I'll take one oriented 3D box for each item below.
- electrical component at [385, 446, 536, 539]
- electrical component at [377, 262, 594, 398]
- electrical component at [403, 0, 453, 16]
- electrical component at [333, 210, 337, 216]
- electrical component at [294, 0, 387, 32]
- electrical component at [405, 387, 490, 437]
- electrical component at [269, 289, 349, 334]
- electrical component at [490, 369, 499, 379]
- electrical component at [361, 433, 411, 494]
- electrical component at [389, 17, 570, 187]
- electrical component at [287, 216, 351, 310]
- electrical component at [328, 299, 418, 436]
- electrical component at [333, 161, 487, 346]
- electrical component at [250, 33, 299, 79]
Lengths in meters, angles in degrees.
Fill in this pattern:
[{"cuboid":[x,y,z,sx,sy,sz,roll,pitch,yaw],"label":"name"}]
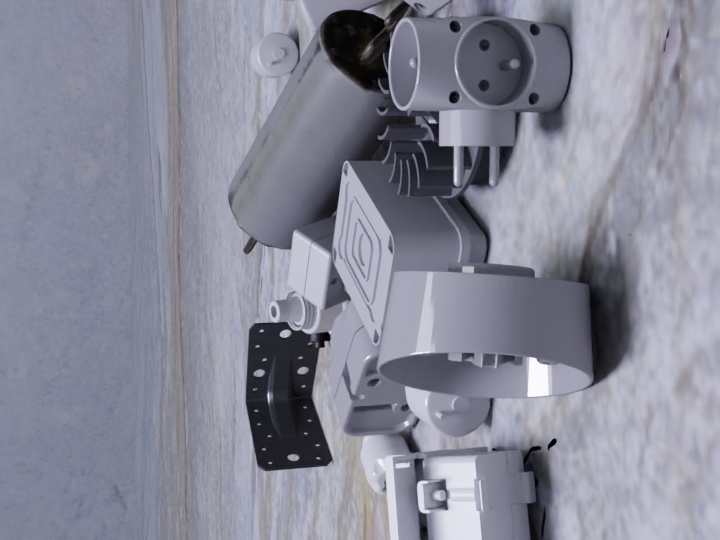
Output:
[{"cuboid":[0.056,0.155,0.558,0.063,0.079,0.121,-11,79,43],"label":"electrical component"},{"cuboid":[0.058,0.030,0.496,0.099,0.099,0.064,175,99,-73],"label":"electrical component"},{"cuboid":[0.025,-0.193,0.545,0.056,0.109,0.109,-59,14,-10],"label":"electrical component"},{"cuboid":[-0.019,-0.063,0.829,0.040,0.040,0.078,-126,37,-61],"label":"electrical component"},{"cuboid":[-0.016,-0.196,0.726,0.096,0.062,0.061,-110,-4,-71],"label":"electrical component"},{"cuboid":[0.046,0.070,0.631,0.078,0.040,0.040,-156,66,-71],"label":"electrical component"},{"cuboid":[-0.043,0.031,0.871,0.048,0.062,0.048,13,106,56],"label":"electrical component"},{"cuboid":[0.061,0.039,0.581,0.078,0.040,0.040,-127,39,-62],"label":"electrical component"},{"cuboid":[0.017,0.126,0.743,0.061,0.035,0.035,-116,29,-58],"label":"electrical component"},{"cuboid":[0.057,-0.080,0.518,0.044,0.077,0.079,-161,70,-72],"label":"electrical component"},{"cuboid":[0.000,0.000,0.747,0.077,0.066,0.047,34,130,34],"label":"electrical component"},{"cuboid":[0.014,0.059,0.712,0.095,0.054,0.059,107,155,-46],"label":"electrical component"},{"cuboid":[0.027,-0.013,0.655,0.113,0.057,0.078,-118,31,-55],"label":"electrical component"},{"cuboid":[-0.085,-0.204,1.031,0.078,0.040,0.040,-163,73,-72],"label":"electrical component"}]
